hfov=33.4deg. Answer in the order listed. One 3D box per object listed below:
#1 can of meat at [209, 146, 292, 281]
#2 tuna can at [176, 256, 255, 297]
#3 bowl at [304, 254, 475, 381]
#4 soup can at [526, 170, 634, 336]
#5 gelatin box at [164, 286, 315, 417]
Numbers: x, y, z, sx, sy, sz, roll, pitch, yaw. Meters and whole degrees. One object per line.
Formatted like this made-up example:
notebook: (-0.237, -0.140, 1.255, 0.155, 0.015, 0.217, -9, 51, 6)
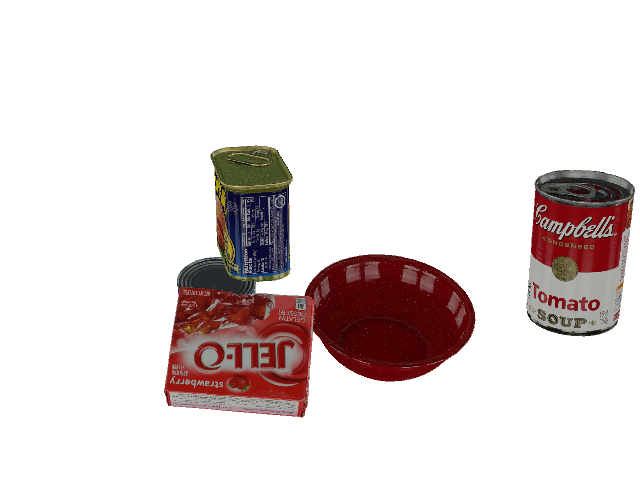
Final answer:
can of meat: (-0.057, -0.023, 0.875, 0.057, 0.084, 0.102, -5, 23, -11)
tuna can: (-0.113, 0.056, 1.166, 0.086, 0.034, 0.086, 2, 36, -1)
bowl: (0.063, 0.082, 1.014, 0.162, 0.055, 0.162, 3, 38, -3)
soup can: (0.183, 0.008, 0.759, 0.068, 0.102, 0.068, 0, 23, 0)
gelatin box: (-0.050, 0.070, 0.677, 0.089, 0.073, 0.030, 5, -31, 0)
